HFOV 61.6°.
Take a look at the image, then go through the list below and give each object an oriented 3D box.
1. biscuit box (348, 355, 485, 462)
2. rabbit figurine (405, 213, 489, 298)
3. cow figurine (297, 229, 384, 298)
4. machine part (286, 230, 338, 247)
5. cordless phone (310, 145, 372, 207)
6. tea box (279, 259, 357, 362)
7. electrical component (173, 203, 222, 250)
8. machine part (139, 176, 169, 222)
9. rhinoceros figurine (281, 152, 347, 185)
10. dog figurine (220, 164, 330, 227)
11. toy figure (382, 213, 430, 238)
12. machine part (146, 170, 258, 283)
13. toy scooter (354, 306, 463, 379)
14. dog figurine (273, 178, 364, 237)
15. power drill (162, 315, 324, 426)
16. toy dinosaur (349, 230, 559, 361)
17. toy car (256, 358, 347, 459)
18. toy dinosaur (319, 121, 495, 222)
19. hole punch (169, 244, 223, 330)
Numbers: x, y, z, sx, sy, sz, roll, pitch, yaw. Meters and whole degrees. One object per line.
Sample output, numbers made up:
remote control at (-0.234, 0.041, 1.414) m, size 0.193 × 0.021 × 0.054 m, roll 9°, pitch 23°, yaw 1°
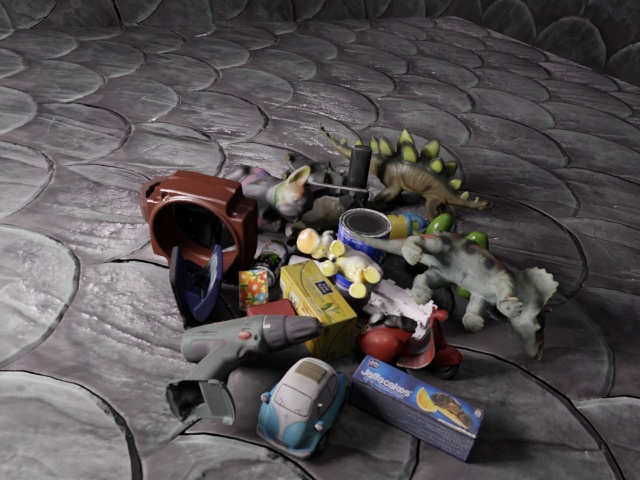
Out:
biscuit box at (0.144, 0.255, 0.827) m, size 0.203 × 0.062 × 0.059 m, roll 22°, pitch 37°, yaw 20°
rabbit figurine at (0.256, 0.035, 1.107) m, size 0.170 × 0.158 × 0.121 m, roll 3°, pitch 42°, yaw 21°
cow figurine at (0.040, 0.032, 0.990) m, size 0.167 × 0.068 × 0.098 m, roll 37°, pitch 16°, yaw 10°
machine part at (-0.002, -0.003, 1.138) m, size 0.139 × 0.039 × 0.084 m, roll -9°, pitch -6°, yaw -2°
cordless phone at (0.050, -0.147, 1.282) m, size 0.147 × 0.184 × 0.089 m, roll 9°, pitch 39°, yaw 3°
tea box at (-0.008, 0.124, 0.960) m, size 0.068 × 0.098 × 0.170 m, roll -14°, pitch 41°, yaw -26°
electrical component at (-0.279, -0.042, 1.137) m, size 0.134 × 0.114 × 0.058 m, roll 5°, pitch 31°, yaw 8°
machine part at (-0.334, -0.091, 1.250) m, size 0.179 × 0.056 × 0.179 m, roll 3°, pitch 34°, yaw -2°
rhinoceros figurine at (-0.014, -0.172, 1.412) m, size 0.191 × 0.073 × 0.112 m, roll 29°, pitch 29°, yaw 32°
dog figurine at (-0.093, -0.103, 1.102) m, size 0.219 × 0.108 × 0.191 m, roll -20°, pitch 48°, yaw 23°
toy figure at (0.175, -0.017, 1.205) m, size 0.180 × 0.082 × 0.089 m, roll 3°, pitch 65°, yaw -18°
machine part at (-0.226, -0.022, 1.041) m, size 0.202 × 0.200 × 0.087 m, roll 14°, pitch 38°, yaw 10°
toy scooter at (0.152, 0.161, 0.900) m, size 0.184 × 0.135 × 0.075 m, roll 10°, pitch 36°, yaw 8°
dog figurine at (-0.010, -0.074, 1.250) m, size 0.190 × 0.121 × 0.173 m, roll -1°, pitch 30°, yaw -30°
power drill at (-0.125, 0.180, 0.812) m, size 0.232 × 0.085 × 0.207 m, roll -6°, pitch 27°, yaw 18°
toy dinosaur at (0.264, 0.054, 0.983) m, size 0.405 × 0.131 × 0.192 m, roll 37°, pitch 34°, yaw 13°
toy car at (-0.018, 0.232, 0.800) m, size 0.109 × 0.102 × 0.162 m, roll 23°, pitch 40°, yaw 21°
toy dinosaur at (0.201, -0.167, 1.326) m, size 0.472 × 0.198 × 0.105 m, roll 19°, pitch 33°, yaw 14°
hole punch at (-0.216, 0.078, 0.973) m, size 0.092 × 0.115 × 0.142 m, roll -8°, pitch 35°, yaw -9°
